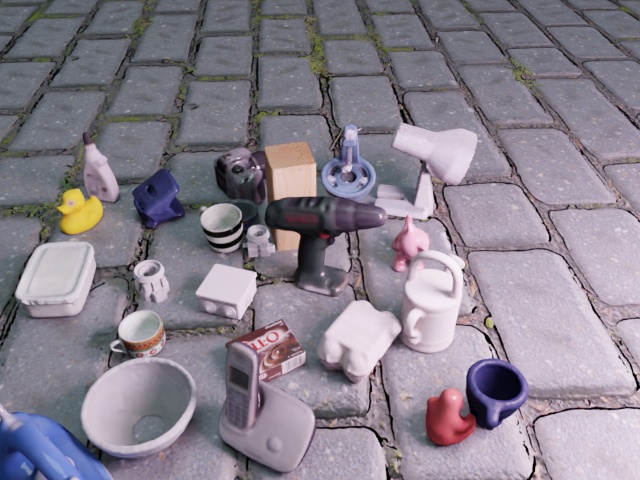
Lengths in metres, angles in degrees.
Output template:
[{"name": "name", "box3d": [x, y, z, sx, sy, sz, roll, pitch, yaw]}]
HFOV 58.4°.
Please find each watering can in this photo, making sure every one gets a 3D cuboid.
[{"name": "watering can", "box3d": [0.193, 0.090, 0.988, 0.100, 0.194, 0.173, 9, 41, 10]}]

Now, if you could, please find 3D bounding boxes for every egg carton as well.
[{"name": "egg carton", "box3d": [0.067, 0.171, 0.987, 0.107, 0.069, 0.150, 23, 45, 24]}]

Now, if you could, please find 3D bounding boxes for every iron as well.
[{"name": "iron", "box3d": [-0.343, 0.314, 0.755, 0.257, 0.141, 0.119, 25, 46, 27]}]

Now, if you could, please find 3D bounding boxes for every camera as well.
[{"name": "camera", "box3d": [-0.167, -0.166, 1.361, 0.137, 0.101, 0.142, -26, 47, -28]}]

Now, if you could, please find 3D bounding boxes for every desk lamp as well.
[{"name": "desk lamp", "box3d": [0.228, -0.155, 1.265, 0.203, 0.214, 0.118, 7, 40, 7]}]

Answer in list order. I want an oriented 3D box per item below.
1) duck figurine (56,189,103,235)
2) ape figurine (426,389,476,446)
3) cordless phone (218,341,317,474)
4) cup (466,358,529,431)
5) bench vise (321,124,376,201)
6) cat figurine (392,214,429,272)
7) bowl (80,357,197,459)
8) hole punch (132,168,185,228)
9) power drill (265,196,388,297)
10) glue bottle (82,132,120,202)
[{"name": "duck figurine", "box3d": [-0.532, -0.074, 1.258, 0.077, 0.086, 0.105, 21, 44, 23]}, {"name": "ape figurine", "box3d": [0.195, 0.260, 0.865, 0.076, 0.092, 0.077, -27, 47, -29]}, {"name": "cordless phone", "box3d": [-0.078, 0.234, 0.820, 0.147, 0.185, 0.094, 18, 43, 20]}, {"name": "cup", "box3d": [0.260, 0.253, 0.871, 0.091, 0.095, 0.118, 12, 41, 14]}, {"name": "bench vise", "box3d": [0.054, -0.178, 1.285, 0.121, 0.220, 0.207, -8, 41, -10]}, {"name": "cat figurine", "box3d": [0.183, 0.001, 1.153, 0.067, 0.118, 0.127, 1, 40, 1]}, {"name": "bowl", "box3d": [-0.268, 0.264, 0.867, 0.167, 0.075, 0.167, 0, 40, 0]}, {"name": "hole punch", "box3d": [-0.366, -0.095, 1.282, 0.101, 0.091, 0.108, -21, 45, -24]}, {"name": "power drill", "box3d": [0.010, 0.004, 1.077, 0.229, 0.208, 0.076, 12, 41, 13]}, {"name": "glue bottle", "box3d": [-0.509, -0.167, 1.302, 0.078, 0.173, 0.037, 12, 41, 13]}]
